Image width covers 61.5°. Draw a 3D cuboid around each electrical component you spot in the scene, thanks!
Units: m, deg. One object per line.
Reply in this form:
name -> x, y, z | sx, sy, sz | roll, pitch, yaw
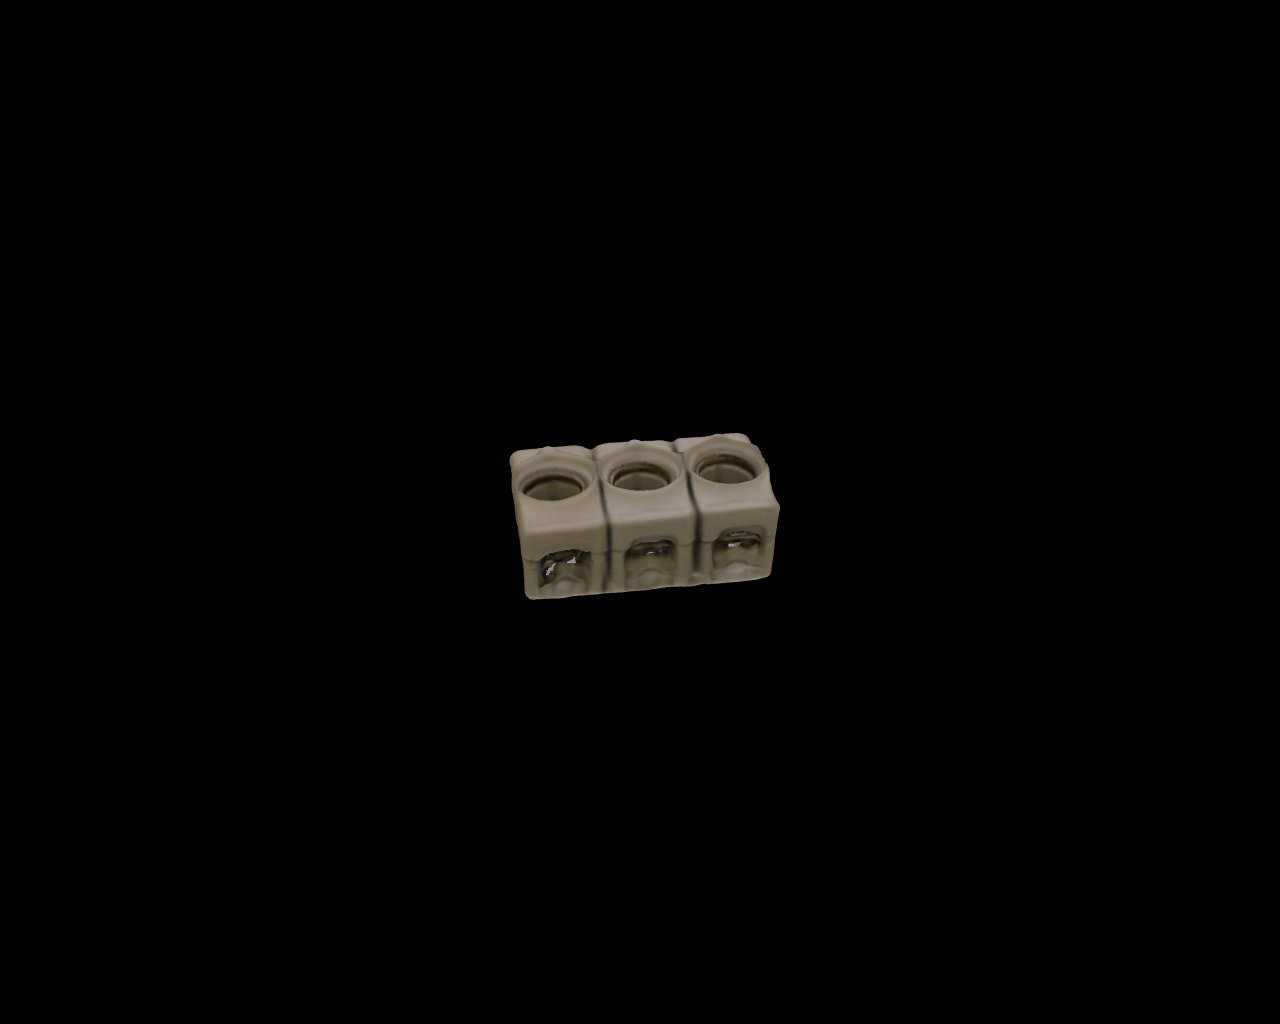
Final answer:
electrical component -> 0.001, -0.003, 0.650 | 0.150, 0.061, 0.090 | -5, 36, -7
